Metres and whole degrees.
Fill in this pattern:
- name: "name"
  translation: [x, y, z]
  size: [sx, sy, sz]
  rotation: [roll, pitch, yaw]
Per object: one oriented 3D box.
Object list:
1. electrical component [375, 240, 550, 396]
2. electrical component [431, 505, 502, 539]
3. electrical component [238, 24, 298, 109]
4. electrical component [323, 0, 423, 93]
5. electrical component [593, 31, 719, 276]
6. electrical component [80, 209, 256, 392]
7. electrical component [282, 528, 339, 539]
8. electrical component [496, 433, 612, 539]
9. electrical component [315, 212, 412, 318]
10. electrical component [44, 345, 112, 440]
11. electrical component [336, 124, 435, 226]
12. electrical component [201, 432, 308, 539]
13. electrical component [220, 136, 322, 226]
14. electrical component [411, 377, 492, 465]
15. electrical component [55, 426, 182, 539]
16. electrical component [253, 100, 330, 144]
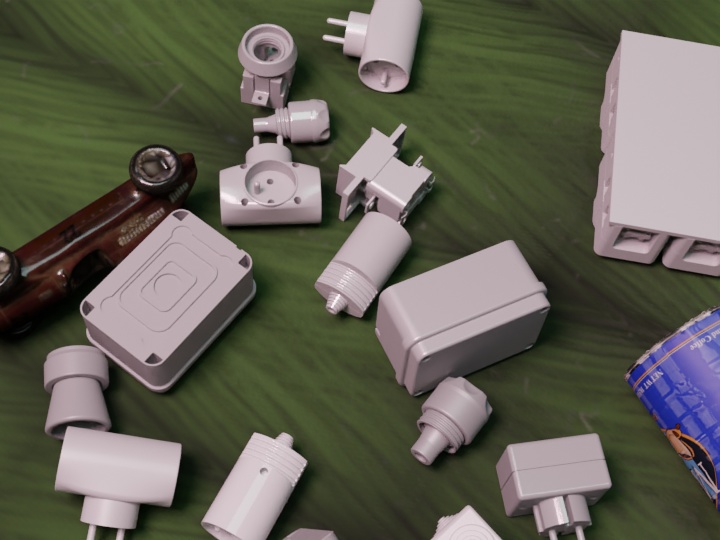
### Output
- name: "electrical component"
  translation: [0.074, 0.036, 0.780]
  size: [0.113, 0.078, 0.057]
  rotation: [-21, 63, -14]
- name: "electrical component"
  translation: [0.082, 0.200, 0.685]
  size: [0.048, 0.099, 0.099]
  rotation: [-42, 72, -8]
- name: "electrical component"
  translation: [-0.076, -0.169, 0.888]
  size: [0.048, 0.055, 0.066]
  rotation: [12, 62, 2]
- name: "electrical component"
  translation: [0.009, -0.198, 0.915]
  size: [0.079, 0.044, 0.077]
  rotation: [11, 62, 2]
- name: "electrical component"
  translation: [0.251, -0.094, 0.870]
  size: [0.105, 0.060, 0.186]
  rotation: [10, 62, 1]
- name: "electrical component"
  translation: [-0.138, 0.023, 0.783]
  size: [0.078, 0.057, 0.113]
  rotation: [35, 66, 13]
- name: "electrical component"
  translation: [-0.041, 0.205, 0.662]
  size: [0.078, 0.113, 0.057]
  rotation: [-33, 88, -19]
- name: "electrical component"
  translation: [0.136, 0.159, 0.738]
  size: [0.066, 0.047, 0.076]
  rotation: [-6, 63, -7]
- name: "electrical component"
  translation: [0.000, 0.000, 0.813]
  size: [0.043, 0.043, 0.081]
  rotation: [30, 65, 11]
- name: "electrical component"
  translation: [-0.198, 0.086, 0.753]
  size: [0.045, 0.045, 0.055]
  rotation: [-6, 63, -7]
- name: "electrical component"
  translation: [0.020, -0.070, 0.852]
  size: [0.064, 0.042, 0.081]
  rotation: [34, 66, 12]
- name: "electrical component"
  translation: [-0.069, 0.147, 0.732]
  size: [0.043, 0.043, 0.081]
  rotation: [26, 64, 9]
- name: "electrical component"
  translation: [-0.071, -0.073, 0.845]
  size: [0.077, 0.044, 0.079]
  rotation: [-2, 62, -5]
- name: "electrical component"
  translation: [0.061, 0.109, 0.761]
  size: [0.043, 0.043, 0.062]
  rotation: [36, 67, 14]
- name: "electrical component"
  translation: [-0.165, 0.150, 0.721]
  size: [0.077, 0.043, 0.079]
  rotation: [11, 80, -11]
- name: "electrical component"
  translation: [-0.056, -0.120, 0.876]
  size: [0.061, 0.035, 0.035]
  rotation: [-5, 63, -4]
